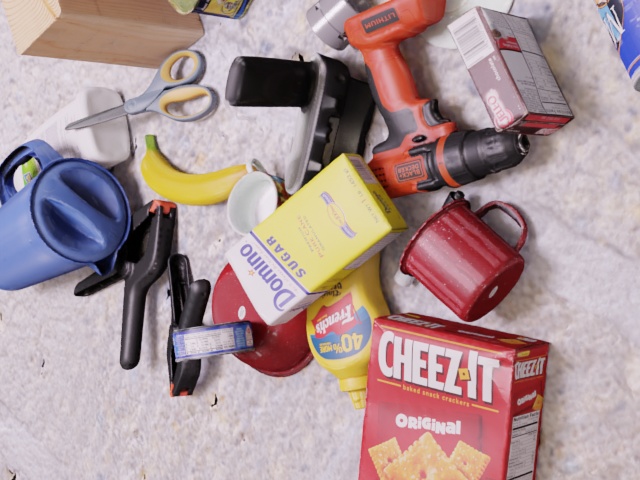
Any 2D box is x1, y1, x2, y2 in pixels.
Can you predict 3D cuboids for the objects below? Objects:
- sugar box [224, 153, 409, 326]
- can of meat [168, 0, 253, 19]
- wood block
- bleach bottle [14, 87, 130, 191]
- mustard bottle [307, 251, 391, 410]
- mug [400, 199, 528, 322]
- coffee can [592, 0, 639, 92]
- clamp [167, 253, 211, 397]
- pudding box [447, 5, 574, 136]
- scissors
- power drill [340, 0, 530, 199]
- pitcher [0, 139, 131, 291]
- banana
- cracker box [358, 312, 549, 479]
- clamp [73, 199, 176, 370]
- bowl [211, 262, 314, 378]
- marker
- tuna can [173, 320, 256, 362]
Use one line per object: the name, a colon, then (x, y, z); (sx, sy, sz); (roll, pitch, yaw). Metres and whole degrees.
sugar box: (-0.007, 0.001, 1.062); (0.176, 0.048, 0.093); (-39, 73, 24)
can of meat: (-0.110, -0.296, 1.183); (0.057, 0.083, 0.102); (50, 122, 27)
wood block: (-0.246, -0.262, 1.220); (0.090, 0.205, 0.091); (-31, 72, 37)
bleach bottle: (-0.353, -0.114, 1.415); (0.251, 0.067, 0.102); (-19, 80, 42)
mustard bottle: (0.028, 0.079, 1.105); (0.096, 0.058, 0.191); (-14, 84, 34)
mug: (0.143, 0.014, 0.994); (0.117, 0.093, 0.082); (-43, 66, -7)
coffee can: (0.271, -0.204, 0.854); (0.103, 0.102, 0.140); (-32, 72, 37)
clamp: (-0.156, 0.107, 1.257); (0.120, 0.039, 0.171); (-158, 67, -72)
pudding box: (0.171, -0.149, 0.950); (0.039, 0.089, 0.113); (-31, 72, 36)
scissors: (-0.216, -0.180, 1.283); (0.202, 0.016, 0.096); (1, 82, 20)
power drill: (0.102, -0.139, 1.017); (0.185, 0.057, 0.187); (-13, 91, 42)
pitcher: (-0.360, -0.019, 1.367); (0.243, 0.144, 0.149); (-21, 55, 49)
banana: (-0.154, -0.075, 1.264); (0.198, 0.037, 0.070); (19, 106, 38)
cracker box: (0.122, 0.190, 1.023); (0.164, 0.071, 0.214); (10, 98, 39)
clamp: (-0.231, 0.046, 1.331); (0.210, 0.036, 0.165); (-55, 51, 25)
bowl: (-0.070, 0.077, 1.190); (0.162, 0.055, 0.162); (3, 95, 40)
marker: (0.109, -0.001, 1.048); (0.020, 0.020, 0.121); (50, 129, 26)
tuna can: (-0.113, 0.107, 1.135); (0.086, 0.085, 0.034); (-12, 84, 40)
